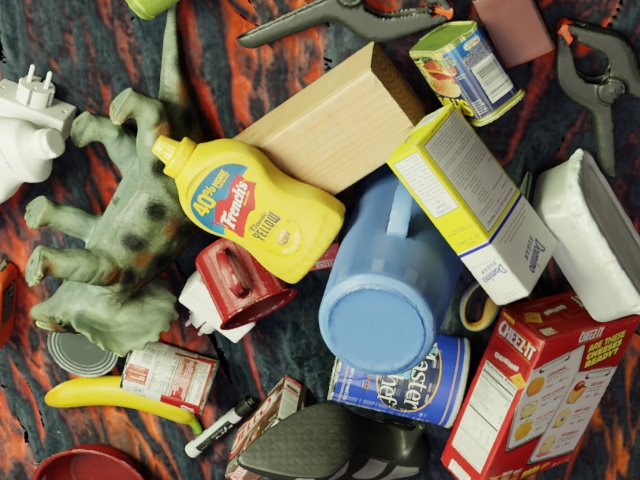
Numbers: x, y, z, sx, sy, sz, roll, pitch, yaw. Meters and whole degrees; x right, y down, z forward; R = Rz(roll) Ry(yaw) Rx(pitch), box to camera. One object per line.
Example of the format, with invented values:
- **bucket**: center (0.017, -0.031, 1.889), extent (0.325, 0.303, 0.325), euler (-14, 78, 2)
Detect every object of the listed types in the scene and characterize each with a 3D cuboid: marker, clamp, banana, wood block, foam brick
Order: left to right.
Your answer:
- **banana**: center (-0.238, 0.196, 1.299), extent (0.198, 0.037, 0.070), euler (13, 118, 0)
- **marker**: center (-0.121, 0.229, 1.312), extent (0.020, 0.020, 0.121), euler (42, 116, -15)
- **wood block**: center (-0.003, -0.098, 1.080), extent (0.206, 0.090, 0.090), euler (-32, 111, 21)
- **clamp**: center (0.023, -0.236, 1.031), extent (0.210, 0.036, 0.165), euler (19, 119, -3)
- **foam brick**: center (0.184, -0.211, 1.015), extent (0.051, 0.053, 0.078), euler (-23, 112, 18)
- **clamp**: center (0.281, -0.141, 1.048), extent (0.171, 0.039, 0.120), euler (39, 111, -9)

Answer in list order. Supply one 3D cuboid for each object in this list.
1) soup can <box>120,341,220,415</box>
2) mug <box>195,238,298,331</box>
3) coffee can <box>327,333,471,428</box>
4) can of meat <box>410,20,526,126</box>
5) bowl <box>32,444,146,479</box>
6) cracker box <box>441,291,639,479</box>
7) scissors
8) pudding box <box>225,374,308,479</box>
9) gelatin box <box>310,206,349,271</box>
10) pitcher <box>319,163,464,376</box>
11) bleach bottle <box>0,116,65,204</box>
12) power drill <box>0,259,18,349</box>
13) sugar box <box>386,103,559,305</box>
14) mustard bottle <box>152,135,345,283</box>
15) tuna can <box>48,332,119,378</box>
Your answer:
- **soup can**: center (-0.176, 0.159, 1.254), extent (0.102, 0.068, 0.069), euler (18, 119, -2)
- **mug**: center (-0.085, 0.039, 1.138), extent (0.093, 0.117, 0.081), euler (-29, 77, 8)
- **coffee can**: center (0.088, 0.144, 1.191), extent (0.140, 0.102, 0.103), euler (13, 119, 0)
- **can of meat**: center (0.138, -0.161, 1.021), extent (0.057, 0.102, 0.084), euler (-38, 107, -6)
- **bowl**: center (-0.282, 0.315, 1.359), extent (0.162, 0.055, 0.162), euler (3, 119, 6)
- **cracker box**: center (0.235, 0.161, 1.153), extent (0.163, 0.072, 0.214), euler (-9, 127, -38)
- **scissors**: center (0.220, 0.025, 1.159), extent (0.096, 0.016, 0.202), euler (22, 119, -7)
- **pudding box**: center (-0.063, 0.227, 1.264), extent (0.039, 0.090, 0.114), euler (35, 116, -14)
- **gelatin box**: center (-0.007, 0.001, 1.134), extent (0.073, 0.089, 0.030), euler (-10, 117, 12)
- **pitcher**: center (0.077, 0.015, 1.042), extent (0.145, 0.242, 0.149), euler (-32, 106, 27)
- **bleach bottle**: center (-0.364, -0.067, 1.122), extent (0.251, 0.068, 0.102), euler (-13, 119, 30)
- **power drill**: center (-0.455, 0.071, 1.249), extent (0.187, 0.057, 0.184), euler (14, 119, 0)
- **sugar box**: center (0.145, -0.033, 0.995), extent (0.048, 0.093, 0.176), euler (-25, 106, 43)
- **mustard bottle**: center (-0.077, -0.043, 1.034), extent (0.191, 0.058, 0.096), euler (33, 119, -11)
- **tuna can**: center (-0.276, 0.119, 1.264), extent (0.086, 0.033, 0.086), euler (3, 119, 6)
